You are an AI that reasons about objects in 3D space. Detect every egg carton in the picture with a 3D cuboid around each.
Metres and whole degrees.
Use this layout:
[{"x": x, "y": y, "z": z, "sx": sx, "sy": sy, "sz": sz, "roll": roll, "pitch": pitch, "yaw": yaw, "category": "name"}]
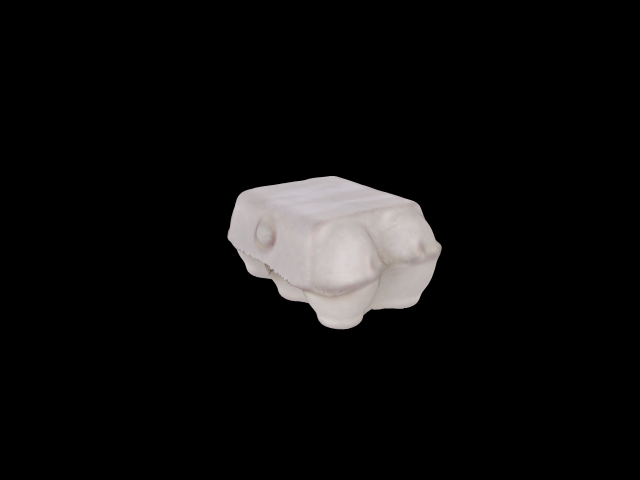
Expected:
[{"x": 0.004, "y": 0.001, "z": 0.400, "sx": 0.107, "sy": 0.069, "sz": 0.149, "roll": -14, "pitch": 24, "yaw": -33, "category": "egg carton"}]
